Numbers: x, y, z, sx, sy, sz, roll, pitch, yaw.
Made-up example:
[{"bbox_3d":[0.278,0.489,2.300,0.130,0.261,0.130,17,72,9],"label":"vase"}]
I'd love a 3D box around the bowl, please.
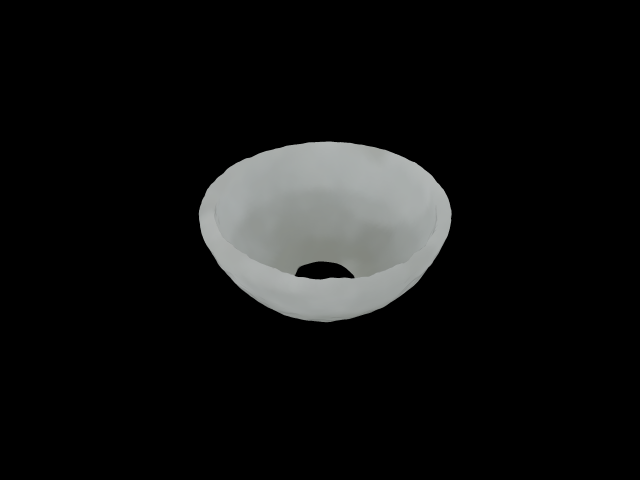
[{"bbox_3d":[0.004,0.001,0.400,0.167,0.075,0.167,0,38,0],"label":"bowl"}]
